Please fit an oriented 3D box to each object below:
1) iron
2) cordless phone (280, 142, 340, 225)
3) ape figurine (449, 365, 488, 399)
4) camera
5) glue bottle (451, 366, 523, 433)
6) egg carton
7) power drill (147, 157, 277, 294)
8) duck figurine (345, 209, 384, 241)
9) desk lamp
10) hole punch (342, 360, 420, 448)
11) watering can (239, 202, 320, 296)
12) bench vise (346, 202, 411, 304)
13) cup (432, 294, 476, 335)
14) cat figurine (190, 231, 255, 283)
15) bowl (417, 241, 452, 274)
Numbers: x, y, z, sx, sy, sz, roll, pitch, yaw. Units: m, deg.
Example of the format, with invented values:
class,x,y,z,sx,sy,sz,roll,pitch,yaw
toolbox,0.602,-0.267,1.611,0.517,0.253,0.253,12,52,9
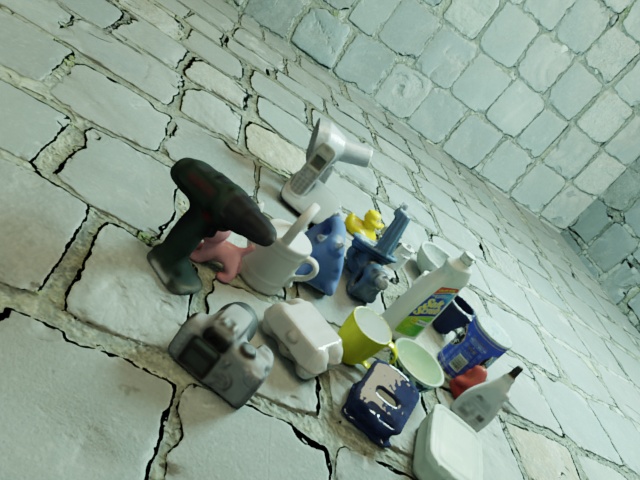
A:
class,x,y,z,sx,sy,sz,roll,pitch,yaw
iron,0.012,0.004,1.258,0.119,0.141,0.258,32,25,-15
cordless phone,0.002,-0.141,1.444,0.147,0.185,0.094,38,24,-2
ape figurine,0.325,0.307,1.235,0.078,0.092,0.076,27,27,-25
camera,-0.126,0.150,0.860,0.143,0.100,0.137,39,24,1
glue bottle,0.347,0.312,1.157,0.078,0.173,0.037,47,25,17
egg carton,-0.031,0.169,1.000,0.150,0.069,0.107,48,26,19
power drill,-0.186,-0.014,0.930,0.229,0.208,0.076,49,26,22
duck figurine,0.127,-0.048,1.582,0.105,0.086,0.077,35,24,-9
desk lamp,0.029,-0.197,1.546,0.204,0.213,0.118,30,25,-19
hole punch,0.107,0.278,0.978,0.108,0.091,0.101,40,24,1
watering can,-0.071,0.001,1.083,0.173,0.194,0.101,31,25,-18
bench vise,0.151,0.029,1.315,0.122,0.219,0.207,19,31,-37
cup,0.332,0.201,1.426,0.092,0.095,0.117,21,30,-35
cat figurine,-0.178,-0.004,1.034,0.128,0.117,0.067,36,24,-6
bowl,0.337,0.085,1.659,0.168,0.074,0.167,31,25,-16
